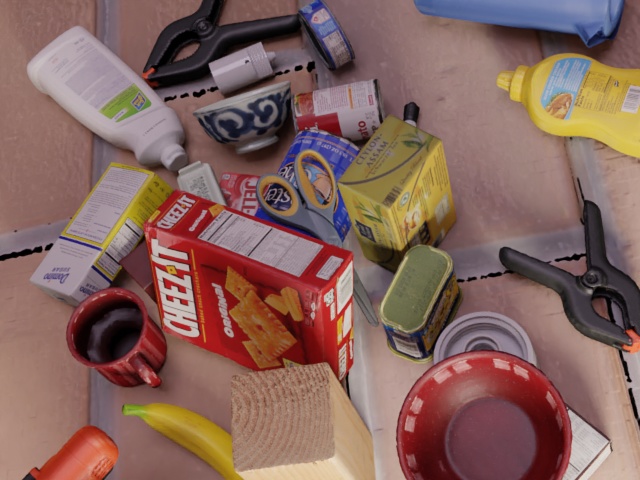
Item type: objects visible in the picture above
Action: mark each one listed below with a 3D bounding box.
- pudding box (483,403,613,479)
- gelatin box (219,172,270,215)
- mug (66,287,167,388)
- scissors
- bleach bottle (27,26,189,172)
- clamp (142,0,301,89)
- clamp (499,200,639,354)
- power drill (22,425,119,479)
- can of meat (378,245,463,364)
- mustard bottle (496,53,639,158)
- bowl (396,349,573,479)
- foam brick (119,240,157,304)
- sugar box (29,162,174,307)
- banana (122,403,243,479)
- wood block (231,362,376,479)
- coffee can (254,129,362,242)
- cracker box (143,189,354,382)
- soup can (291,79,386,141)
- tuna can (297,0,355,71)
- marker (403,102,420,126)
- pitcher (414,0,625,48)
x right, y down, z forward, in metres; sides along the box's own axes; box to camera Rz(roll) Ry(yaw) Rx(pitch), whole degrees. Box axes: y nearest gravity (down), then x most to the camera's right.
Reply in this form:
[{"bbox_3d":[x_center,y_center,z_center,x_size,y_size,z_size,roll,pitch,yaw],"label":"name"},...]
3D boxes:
[{"bbox_3d":[0.212,0.209,1.028,0.113,0.039,0.090,-45,62,-9],"label":"pudding box"},{"bbox_3d":[-0.088,-0.033,1.239,0.073,0.030,0.089,8,65,18],"label":"gelatin box"},{"bbox_3d":[-0.210,0.117,1.160,0.093,0.081,0.117,-44,61,-10],"label":"mug"},{"bbox_3d":[-0.007,0.001,1.102,0.096,0.016,0.202,-10,74,-10],"label":"scissors"},{"bbox_3d":[-0.257,-0.164,1.335,0.102,0.068,0.251,-42,63,-8],"label":"bleach bottle"},{"bbox_3d":[-0.135,-0.263,1.369,0.210,0.036,0.165,-46,62,-9],"label":"clamp"},{"bbox_3d":[0.266,0.047,1.099,0.120,0.039,0.171,-24,60,2],"label":"clamp"},{"bbox_3d":[-0.242,0.279,1.022,0.057,0.187,0.184,37,75,26],"label":"power drill"},{"bbox_3d":[0.104,0.065,1.105,0.057,0.084,0.102,20,70,22],"label":"can of meat"},{"bbox_3d":[0.290,-0.159,1.191,0.192,0.058,0.096,18,75,22],"label":"mustard bottle"},{"bbox_3d":[0.155,0.186,0.994,0.162,0.055,0.162,-6,72,17],"label":"bowl"},{"bbox_3d":[-0.178,0.026,1.218,0.078,0.051,0.053,-40,61,-8],"label":"foam brick"},{"bbox_3d":[-0.254,-0.005,1.246,0.093,0.048,0.176,14,68,45],"label":"sugar box"},{"bbox_3d":[-0.112,0.220,1.093,0.198,0.069,0.037,29,117,20],"label":"banana"},{"bbox_3d":[-0.010,0.196,0.994,0.091,0.206,0.090,-9,61,9],"label":"wood block"},{"bbox_3d":[-0.011,-0.036,1.178,0.103,0.102,0.140,18,68,22],"label":"coffee can"},{"bbox_3d":[-0.072,0.058,1.104,0.214,0.164,0.072,20,46,22],"label":"cracker box"},{"bbox_3d":[0.023,-0.147,1.250,0.102,0.068,0.068,-10,61,9],"label":"soup can"},{"bbox_3d":[0.007,-0.249,1.298,0.034,0.086,0.086,-31,59,-1],"label":"tuna can"},{"bbox_3d":[0.100,-0.108,1.236,0.020,0.020,0.121,3,64,16],"label":"marker"},{"bbox_3d":[0.238,-0.320,1.254,0.243,0.145,0.149,10,31,22],"label":"pitcher"}]
